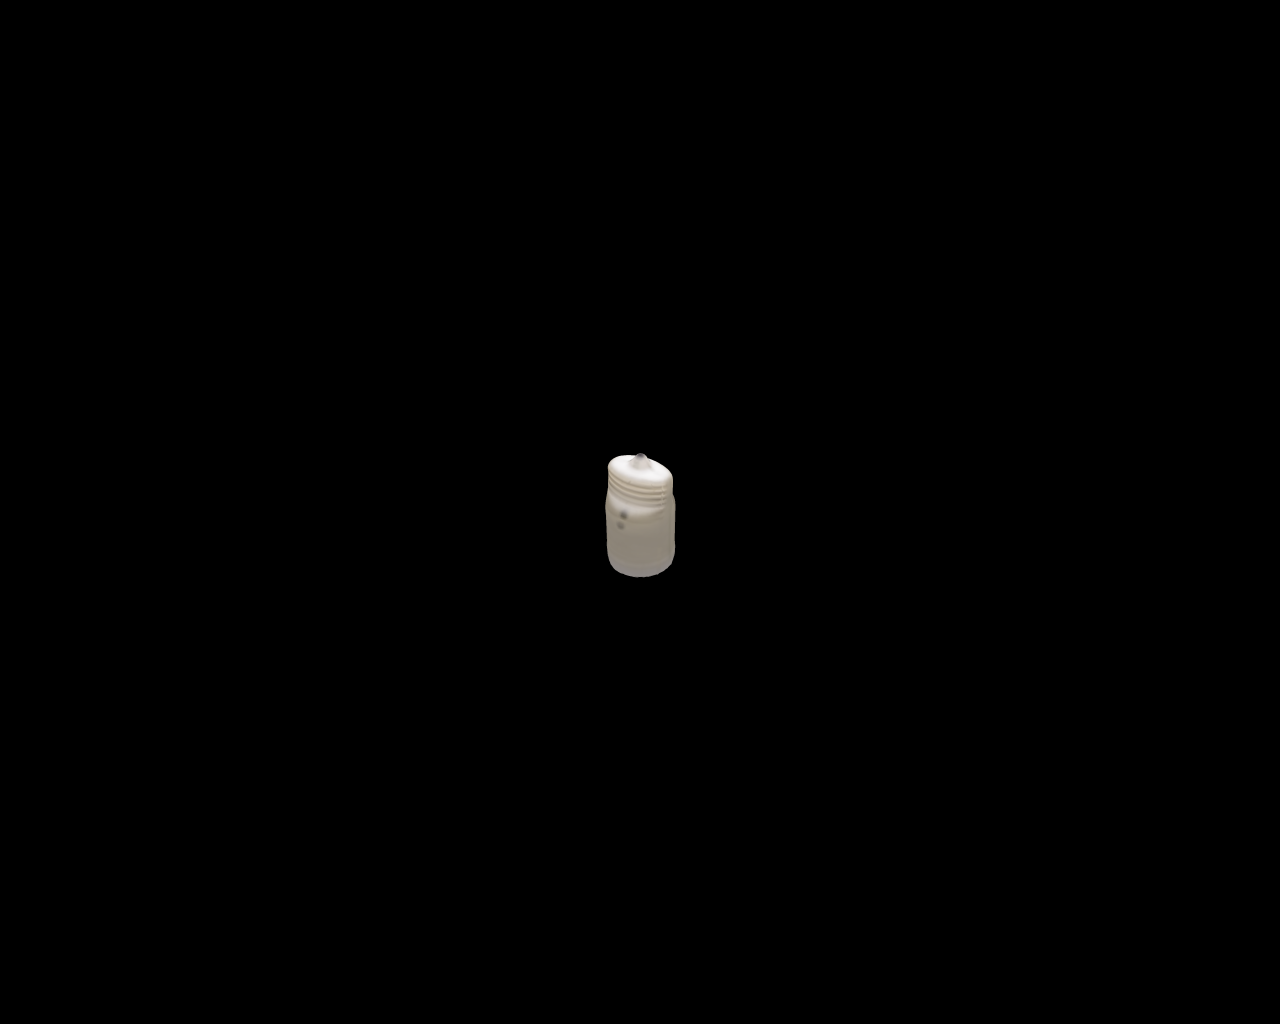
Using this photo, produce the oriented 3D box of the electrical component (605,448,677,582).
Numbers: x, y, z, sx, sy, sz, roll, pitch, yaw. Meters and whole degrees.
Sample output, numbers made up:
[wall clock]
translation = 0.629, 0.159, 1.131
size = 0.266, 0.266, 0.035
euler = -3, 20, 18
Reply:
[electrical component]
translation = 0.001, -0.003, 0.650
size = 0.043, 0.080, 0.043
euler = 0, 36, 0
